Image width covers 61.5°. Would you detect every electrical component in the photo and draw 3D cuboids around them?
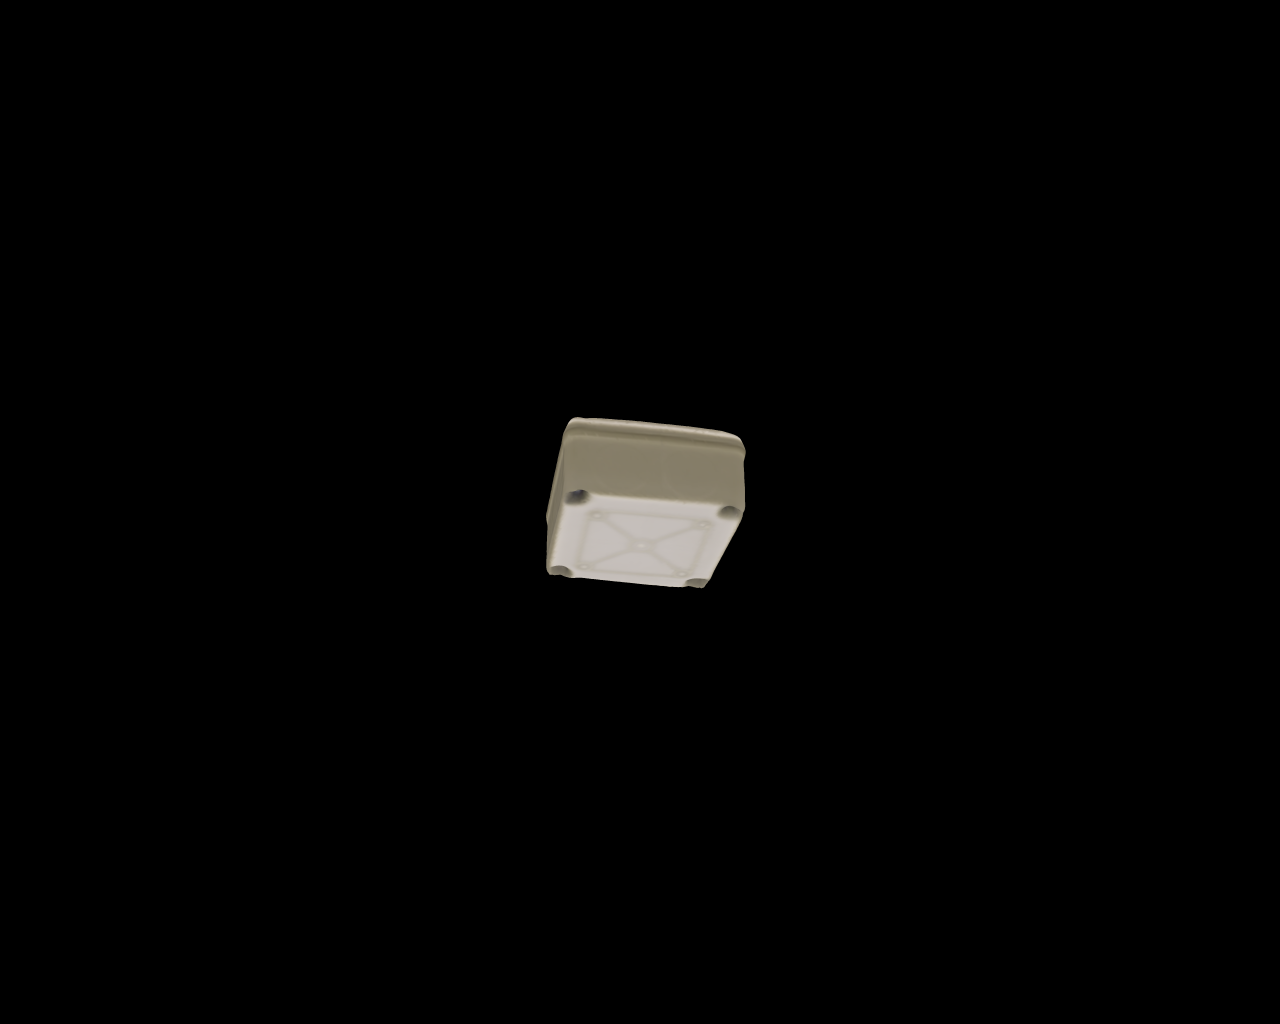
[{"bbox_3d":[0.001,-0.003,0.650,0.109,0.056,0.108,6,-32,-9],"label":"electrical component"}]
